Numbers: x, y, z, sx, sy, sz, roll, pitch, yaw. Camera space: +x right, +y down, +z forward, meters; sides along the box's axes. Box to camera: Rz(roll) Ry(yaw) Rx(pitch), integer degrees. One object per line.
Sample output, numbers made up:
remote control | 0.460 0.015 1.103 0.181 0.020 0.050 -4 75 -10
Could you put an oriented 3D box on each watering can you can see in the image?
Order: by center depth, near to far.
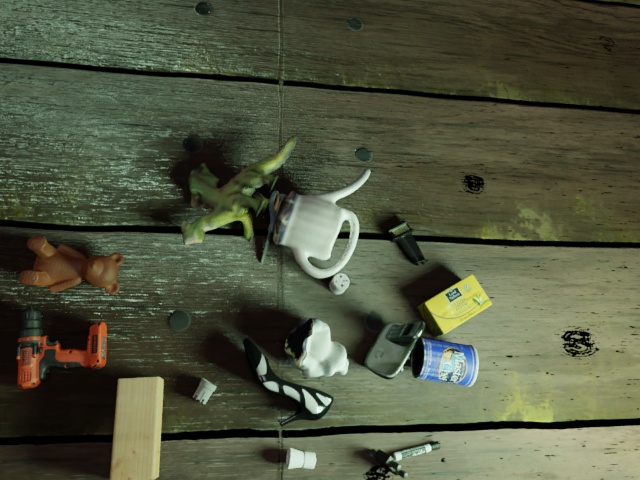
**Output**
watering can | 0.004 -0.070 1.394 0.224 0.102 0.354 19 68 -1

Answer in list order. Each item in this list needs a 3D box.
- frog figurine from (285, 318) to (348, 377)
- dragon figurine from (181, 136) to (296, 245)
frog figurine | -0.003 0.271 1.274 0.158 0.121 0.140 31 51 -37
dragon figurine | -0.242 -0.148 1.390 0.243 0.120 0.418 20 65 7
